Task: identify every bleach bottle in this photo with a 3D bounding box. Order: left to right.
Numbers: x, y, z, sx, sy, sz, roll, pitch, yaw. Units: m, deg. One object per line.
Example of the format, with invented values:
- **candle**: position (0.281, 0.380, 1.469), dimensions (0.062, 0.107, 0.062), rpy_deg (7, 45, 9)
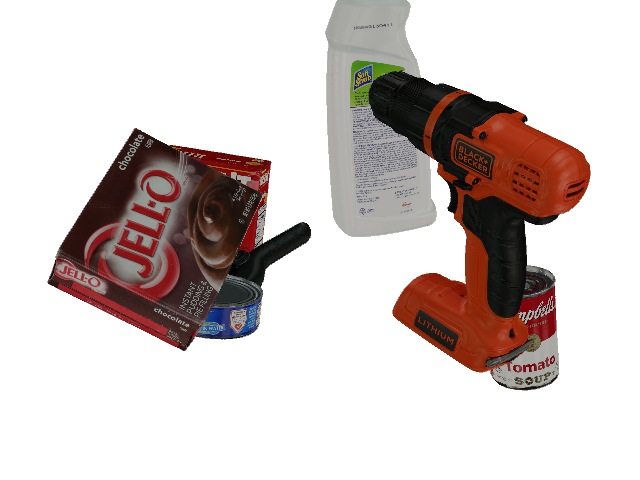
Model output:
- **bleach bottle**: position (0.056, -0.129, 0.981), dimensions (0.102, 0.251, 0.068), rpy_deg (-10, 30, -14)

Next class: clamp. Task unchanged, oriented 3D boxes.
- **clamp**: position (-0.083, 0.027, 1.242), dimensions (0.120, 0.039, 0.171), rpy_deg (-7, 36, 23)

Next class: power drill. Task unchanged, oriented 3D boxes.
- **power drill**: position (0.097, -0.014, 0.760), dimensions (0.057, 0.188, 0.185), rpy_deg (-22, 40, -33)

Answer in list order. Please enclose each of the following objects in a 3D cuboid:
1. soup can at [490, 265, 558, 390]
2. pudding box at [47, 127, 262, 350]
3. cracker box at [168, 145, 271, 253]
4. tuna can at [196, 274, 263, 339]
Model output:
- **soup can**: position (0.194, 0.084, 1.028), dimensions (0.068, 0.102, 0.068), rpy_deg (-7, 22, 3)
- **pudding box**: position (-0.095, -0.002, 0.631), dimensions (0.090, 0.113, 0.039), rpy_deg (28, -44, -7)
- **cracker box**: position (-0.171, -0.024, 1.625), dimensions (0.164, 0.214, 0.072), rpy_deg (10, 18, 7)
- **tuna can**: position (-0.096, 0.058, 0.956), dimensions (0.086, 0.034, 0.086), rpy_deg (6, 16, -2)
